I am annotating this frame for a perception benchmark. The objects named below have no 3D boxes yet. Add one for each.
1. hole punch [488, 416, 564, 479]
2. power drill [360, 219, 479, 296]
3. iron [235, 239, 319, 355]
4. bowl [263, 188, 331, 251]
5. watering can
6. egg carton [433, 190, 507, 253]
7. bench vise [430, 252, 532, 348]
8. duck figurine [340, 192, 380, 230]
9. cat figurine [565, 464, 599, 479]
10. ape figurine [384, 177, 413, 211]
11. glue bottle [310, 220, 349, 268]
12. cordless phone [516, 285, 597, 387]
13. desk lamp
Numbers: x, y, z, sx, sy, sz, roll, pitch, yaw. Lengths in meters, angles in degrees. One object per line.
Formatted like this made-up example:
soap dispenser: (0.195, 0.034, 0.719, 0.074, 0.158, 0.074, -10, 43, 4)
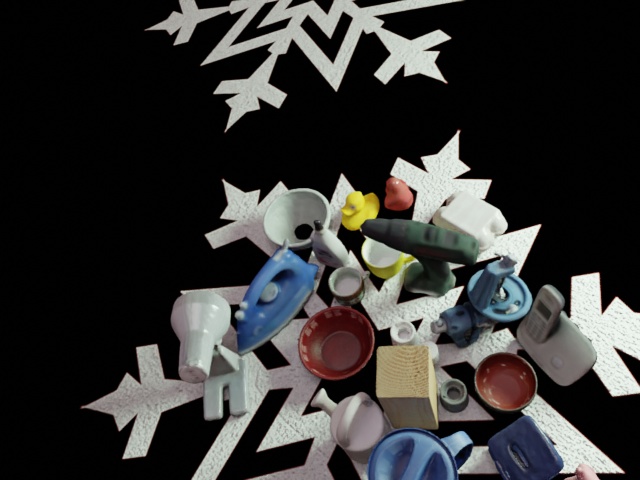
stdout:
hole punch: (0.351, 0.375, 0.986, 0.101, 0.091, 0.108, -29, 56, -3)
power drill: (0.207, 0.033, 1.169, 0.229, 0.209, 0.075, 6, 61, 19)
iron: (-0.118, 0.121, 1.247, 0.118, 0.142, 0.258, 26, 69, 28)
bowl: (-0.048, -0.037, 1.366, 0.167, 0.075, 0.167, -7, 57, 11)
watering can: (0.062, 0.332, 1.032, 0.172, 0.194, 0.101, 4, 60, 18)
egg carton: (0.331, -0.041, 1.266, 0.150, 0.069, 0.107, 35, 73, 30)
bench vise: (0.312, 0.120, 1.079, 0.207, 0.220, 0.121, -41, 57, -11)
duck figurine: (0.090, -0.082, 1.349, 0.104, 0.086, 0.077, -38, 56, -9)
cat figurine: (0.461, 0.412, 0.915, 0.067, 0.118, 0.127, -43, 58, -13)
ape figurine: (0.178, -0.114, 1.341, 0.078, 0.092, 0.076, -44, 58, -13)
glue bottle: (0.012, 0.005, 1.264, 0.078, 0.173, 0.037, 13, 63, 23)
cordless phone: (0.432, 0.169, 1.035, 0.094, 0.185, 0.147, -35, 56, -7)
desk lamp: (-0.223, 0.234, 1.161, 0.118, 0.214, 0.203, -14, 56, 7)
